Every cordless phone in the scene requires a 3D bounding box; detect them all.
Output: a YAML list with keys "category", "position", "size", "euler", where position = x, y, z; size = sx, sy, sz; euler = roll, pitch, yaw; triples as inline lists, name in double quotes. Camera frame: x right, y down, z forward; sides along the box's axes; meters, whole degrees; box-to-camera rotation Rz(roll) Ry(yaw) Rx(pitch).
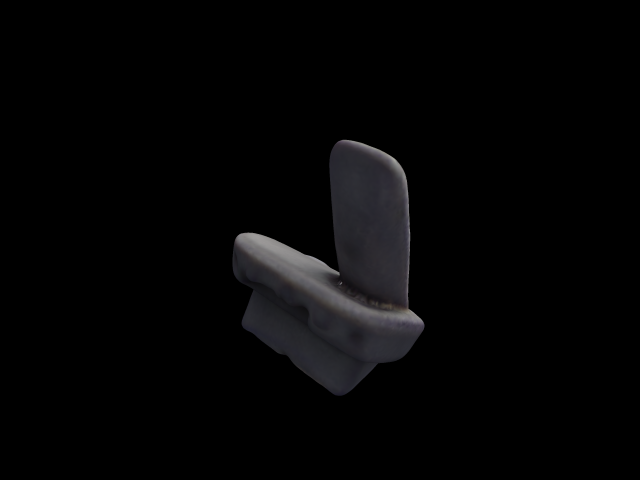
- category: "cordless phone"
  position: [0.004, 0.001, 0.400]
  size: [0.147, 0.185, 0.094]
  euler: [25, 45, 28]
